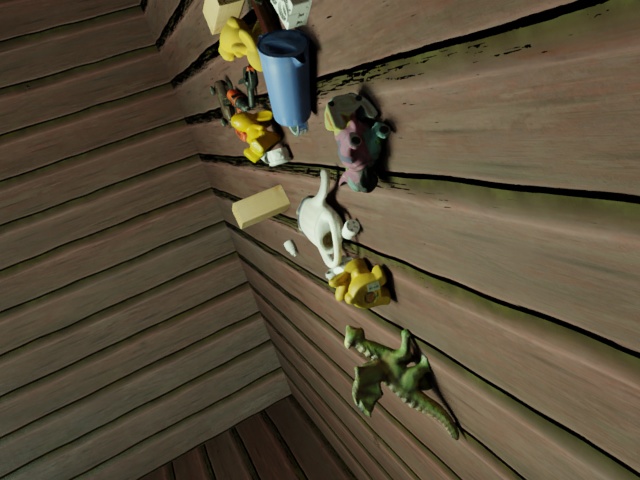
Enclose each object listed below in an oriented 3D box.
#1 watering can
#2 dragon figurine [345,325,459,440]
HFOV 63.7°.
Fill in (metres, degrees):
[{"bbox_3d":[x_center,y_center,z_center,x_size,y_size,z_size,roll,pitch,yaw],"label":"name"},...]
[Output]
[{"bbox_3d":[0.005,-0.080,1.599,0.227,0.104,0.341,-140,38,-57],"label":"watering can"},{"bbox_3d":[0.199,0.406,1.436,0.416,0.244,0.119,61,156,22],"label":"dragon figurine"}]
